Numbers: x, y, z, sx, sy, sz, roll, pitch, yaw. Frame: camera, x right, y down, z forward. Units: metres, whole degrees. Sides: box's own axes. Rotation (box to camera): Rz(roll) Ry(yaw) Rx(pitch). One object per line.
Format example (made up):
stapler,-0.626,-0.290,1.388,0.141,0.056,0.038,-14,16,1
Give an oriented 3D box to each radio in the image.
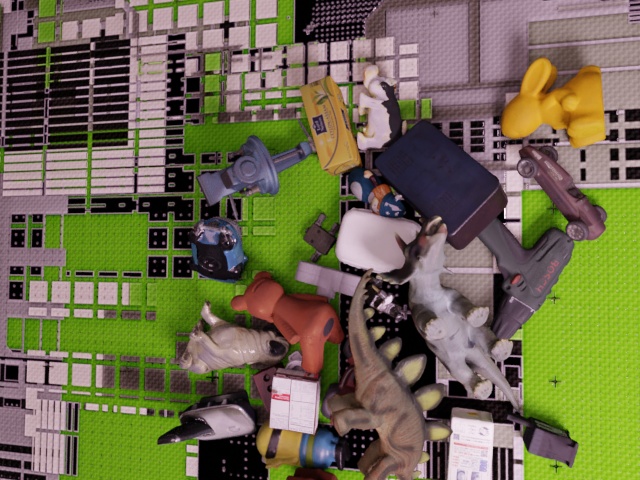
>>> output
radio,0.215,-0.105,0.965,0.131,0.073,0.230,-43,55,7

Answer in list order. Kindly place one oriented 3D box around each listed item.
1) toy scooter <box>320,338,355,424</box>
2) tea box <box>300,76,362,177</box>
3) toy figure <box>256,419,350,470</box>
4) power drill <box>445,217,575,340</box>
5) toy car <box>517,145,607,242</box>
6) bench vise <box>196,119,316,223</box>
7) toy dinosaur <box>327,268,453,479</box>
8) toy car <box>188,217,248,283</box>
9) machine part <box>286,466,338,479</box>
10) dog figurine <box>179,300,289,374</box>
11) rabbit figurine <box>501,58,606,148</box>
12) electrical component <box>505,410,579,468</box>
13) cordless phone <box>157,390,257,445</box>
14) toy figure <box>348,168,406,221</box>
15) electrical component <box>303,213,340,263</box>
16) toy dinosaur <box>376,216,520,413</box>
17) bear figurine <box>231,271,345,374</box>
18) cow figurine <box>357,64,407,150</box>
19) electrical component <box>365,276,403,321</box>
toy scooter,0.088,0.279,1.022,0.135,0.075,0.183,22,89,10
tea box,0.023,-0.218,1.048,0.068,0.098,0.169,-16,85,13
toy figure,-0.035,0.396,1.043,0.180,0.082,0.089,-2,76,19
power drill,0.322,0.043,0.970,0.207,0.086,0.232,43,96,16
toy car,0.427,-0.088,0.942,0.089,0.053,0.202,-26,78,-32
bench vise,-0.114,-0.140,1.059,0.241,0.223,0.129,-26,86,-19
toy dinosaur,0.113,0.277,0.936,0.199,0.105,0.470,-25,111,-7
toy car,-0.204,0.007,1.087,0.109,0.161,0.103,9,46,8
machine part,-0.024,0.529,0.955,0.087,0.200,0.201,2,43,18
dog figurine,-0.173,0.230,1.087,0.190,0.121,0.172,24,136,-7
rabbit figurine,0.404,-0.236,0.947,0.173,0.122,0.162,-9,92,33
electrical component,0.382,0.345,0.942,0.119,0.075,0.047,16,91,10
cordless phone,-0.216,0.354,1.037,0.147,0.184,0.088,-12,80,14
toy figure,0.105,-0.083,1.010,0.058,0.064,0.155,-40,43,1
electrical component,-0.002,-0.003,1.083,0.063,0.021,0.094,34,97,14
toy dinosaur,0.225,0.148,0.948,0.131,0.192,0.404,-32,121,-3
bear figurine,-0.064,0.149,1.035,0.196,0.120,0.131,15,135,27
cow figurine,0.122,-0.255,1.040,0.098,0.068,0.167,3,92,8
electrical component,0.118,0.107,1.013,0.078,0.102,0.045,26,101,-9
